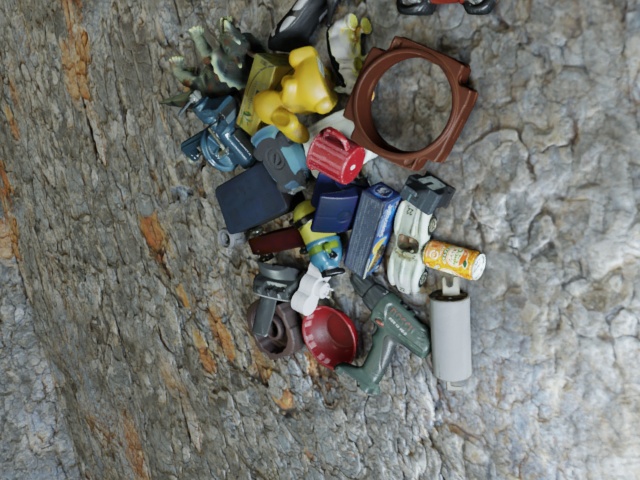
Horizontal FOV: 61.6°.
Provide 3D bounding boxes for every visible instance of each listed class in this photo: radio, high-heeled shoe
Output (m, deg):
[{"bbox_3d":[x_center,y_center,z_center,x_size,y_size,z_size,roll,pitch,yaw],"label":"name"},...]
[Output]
[{"bbox_3d":[-0.153,-0.106,1.311,0.230,0.073,0.131,-21,89,41],"label":"radio"},{"bbox_3d":[-0.030,-0.473,1.088,0.249,0.086,0.145,4,84,50],"label":"high-heeled shoe"}]

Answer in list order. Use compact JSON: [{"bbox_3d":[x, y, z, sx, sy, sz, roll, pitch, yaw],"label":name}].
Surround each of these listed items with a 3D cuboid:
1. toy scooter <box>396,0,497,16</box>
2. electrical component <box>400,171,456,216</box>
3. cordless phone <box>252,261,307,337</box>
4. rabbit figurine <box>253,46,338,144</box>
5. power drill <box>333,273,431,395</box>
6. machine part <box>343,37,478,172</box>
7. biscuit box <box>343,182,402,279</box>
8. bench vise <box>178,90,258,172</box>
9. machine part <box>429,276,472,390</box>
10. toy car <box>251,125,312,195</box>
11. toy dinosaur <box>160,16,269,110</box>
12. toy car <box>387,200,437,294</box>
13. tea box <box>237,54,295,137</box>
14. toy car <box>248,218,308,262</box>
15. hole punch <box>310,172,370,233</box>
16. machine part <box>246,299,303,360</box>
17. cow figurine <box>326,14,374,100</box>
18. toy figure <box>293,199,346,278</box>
[{"bbox_3d":[0.208,-0.441,0.883,0.184,0.075,0.135,14,114,34],"label":"toy scooter"},{"bbox_3d":[0.190,-0.084,0.989,0.075,0.119,0.047,37,126,22],"label":"electrical component"},{"bbox_3d":[-0.105,0.150,1.299,0.147,0.088,0.184,8,83,37],"label":"cordless phone"},{"bbox_3d":[-0.053,-0.276,1.085,0.173,0.121,0.162,-14,75,19],"label":"rabbit figurine"},{"bbox_3d":[0.115,0.207,1.150,0.232,0.086,0.207,34,92,20],"label":"power drill"},{"bbox_3d":[0.157,-0.238,0.950,0.202,0.087,0.200,31,112,18],"label":"machine part"},{"bbox_3d":[0.106,-0.019,1.104,0.063,0.059,0.202,37,135,27],"label":"biscuit box"},{"bbox_3d":[-0.268,-0.246,1.297,0.241,0.129,0.223,-15,137,43],"label":"bench vise"},{"bbox_3d":[0.255,0.185,1.053,0.079,0.079,0.243,8,110,39],"label":"machine part"},{"bbox_3d":[-0.067,-0.188,1.185,0.109,0.103,0.161,-21,107,45],"label":"toy car"},{"bbox_3d":[-0.256,-0.383,1.282,0.405,0.131,0.192,-39,78,48],"label":"toy dinosaur"},{"bbox_3d":[0.181,0.016,1.073,0.074,0.056,0.201,22,117,34],"label":"toy car"},{"bbox_3d":[-0.111,-0.318,1.183,0.068,0.098,0.169,40,129,25],"label":"tea box"},{"bbox_3d":[-0.093,-0.001,1.307,0.202,0.053,0.089,-13,105,39],"label":"toy car"},{"bbox_3d":[0.039,-0.070,1.107,0.116,0.092,0.142,13,133,-2],"label":"hole punch"},{"bbox_3d":[-0.115,0.224,1.402,0.180,0.056,0.179,15,114,38],"label":"machine part"},{"bbox_3d":[0.055,-0.344,1.051,0.098,0.068,0.167,1,102,47],"label":"cow figurine"},{"bbox_3d":[0.000,-0.005,1.189,0.082,0.089,0.180,-24,76,38],"label":"toy figure"}]
